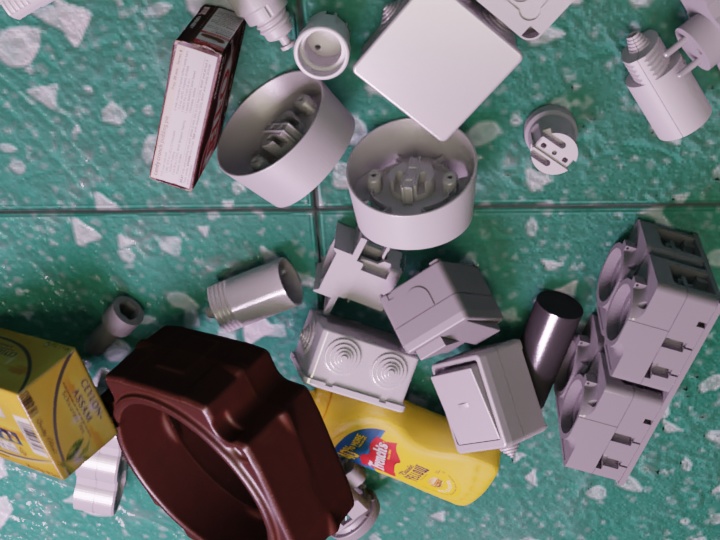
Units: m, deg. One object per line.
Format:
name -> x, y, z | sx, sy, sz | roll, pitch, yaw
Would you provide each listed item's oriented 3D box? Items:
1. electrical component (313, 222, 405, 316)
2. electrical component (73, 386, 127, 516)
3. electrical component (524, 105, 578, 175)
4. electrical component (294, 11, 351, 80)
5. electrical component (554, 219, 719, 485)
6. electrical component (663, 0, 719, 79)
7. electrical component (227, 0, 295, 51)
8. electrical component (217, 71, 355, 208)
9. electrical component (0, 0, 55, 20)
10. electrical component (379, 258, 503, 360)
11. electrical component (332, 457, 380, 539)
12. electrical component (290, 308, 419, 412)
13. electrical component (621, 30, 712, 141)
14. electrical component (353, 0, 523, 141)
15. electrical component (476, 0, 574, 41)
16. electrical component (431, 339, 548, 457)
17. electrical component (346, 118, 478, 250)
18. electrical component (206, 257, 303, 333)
electrical component -> 0.000, 0.000, 0.888 | 0.064, 0.042, 0.081 | 22, 122, -10
electrical component -> -0.258, 0.168, 1.008 | 0.074, 0.052, 0.138 | 12, 122, -2
electrical component -> 0.145, -0.097, 0.811 | 0.040, 0.046, 0.040 | 2, 122, 4
electrical component -> -0.026, -0.165, 0.785 | 0.040, 0.046, 0.040 | 2, 121, 4
electrical component -> 0.215, 0.065, 0.870 | 0.060, 0.105, 0.186 | 16, 122, -4
electrical component -> 0.245, -0.164, 0.746 | 0.074, 0.052, 0.138 | -38, 112, 4
electrical component -> -0.072, -0.194, 0.776 | 0.040, 0.040, 0.078 | -25, 117, 19
electrical component -> -0.054, -0.098, 0.802 | 0.099, 0.099, 0.064 | -38, 117, 24
electrical component -> -0.233, -0.214, 0.777 | 0.081, 0.043, 0.043 | -24, 116, 18
electrical component -> 0.072, 0.034, 0.874 | 0.062, 0.096, 0.061 | -33, 72, 23
electrical component -> -0.018, 0.219, 1.014 | 0.078, 0.058, 0.057 | -37, 112, 13
electrical component -> -0.005, 0.073, 0.898 | 0.100, 0.100, 0.048 | 18, 96, -13
electrical component -> 0.217, -0.139, 0.781 | 0.043, 0.043, 0.081 | -29, 115, 21
electrical component -> 0.056, -0.158, 0.781 | 0.100, 0.048, 0.099 | 36, 118, -16
electrical component -> 0.100, -0.223, 0.732 | 0.113, 0.057, 0.078 | 36, 118, -16
electrical component -> 0.107, 0.114, 0.902 | 0.062, 0.061, 0.096 | -20, 86, 50
electrical component -> 0.040, -0.063, 0.815 | 0.099, 0.099, 0.064 | -2, 128, 6
electrical component -> -0.094, 0.023, 0.909 | 0.081, 0.043, 0.043 | -21, 117, 17
